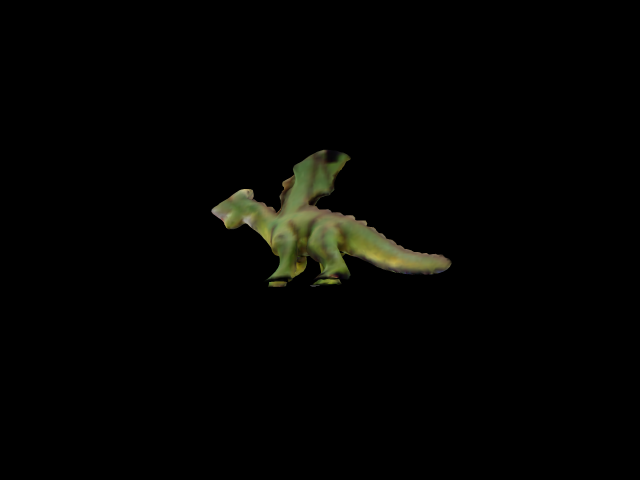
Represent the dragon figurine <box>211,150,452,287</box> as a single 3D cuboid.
[{"bbox_3d":[0.003,-0.043,0.850,0.409,0.246,0.121,-6,-19,20],"label":"dragon figurine"}]
